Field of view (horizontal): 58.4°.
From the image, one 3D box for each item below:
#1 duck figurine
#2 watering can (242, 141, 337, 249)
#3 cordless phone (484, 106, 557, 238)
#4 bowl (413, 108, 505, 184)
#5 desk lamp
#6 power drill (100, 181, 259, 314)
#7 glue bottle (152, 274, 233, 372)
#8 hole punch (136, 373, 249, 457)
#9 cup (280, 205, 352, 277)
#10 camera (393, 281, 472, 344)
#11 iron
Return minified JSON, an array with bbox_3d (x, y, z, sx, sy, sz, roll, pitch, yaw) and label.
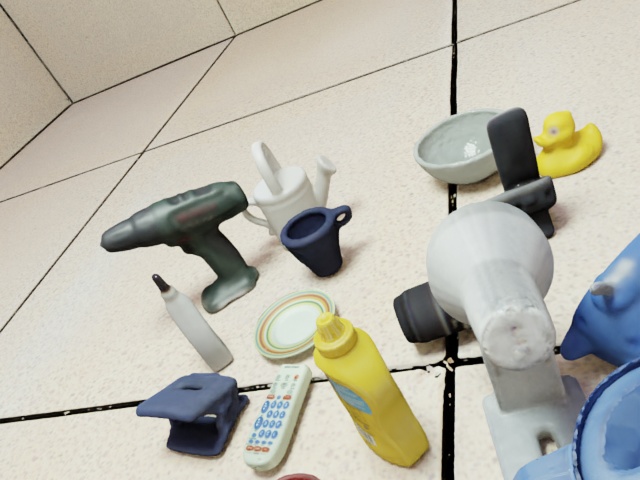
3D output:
[{"bbox_3d":[0.363,-0.152,0.849,0.104,0.086,0.077,-28,32,2],"label":"duck figurine"},{"bbox_3d":[-0.056,-0.088,0.976,0.173,0.194,0.100,-33,32,-8],"label":"watering can"},{"bbox_3d":[0.226,-0.078,0.755,0.147,0.185,0.094,-25,32,6],"label":"cordless phone"},{"bbox_3d":[0.243,-0.142,0.936,0.167,0.075,0.167,-20,33,14],"label":"bowl"},{"bbox_3d":[0.180,0.094,0.523,0.117,0.214,0.203,-20,33,13],"label":"desk lamp"},{"bbox_3d":[-0.202,0.014,0.931,0.230,0.209,0.075,-33,33,-8],"label":"power drill"},{"bbox_3d":[-0.189,0.111,0.819,0.037,0.173,0.078,-36,33,-12],"label":"glue bottle"},{"bbox_3d":[-0.165,0.210,0.738,0.108,0.091,0.101,-6,38,31],"label":"hole punch"},{"bbox_3d":[0.008,0.003,0.893,0.118,0.095,0.091,-29,32,-1],"label":"cup"},{"bbox_3d":[0.156,0.059,0.697,0.136,0.101,0.143,-21,33,11],"label":"camera"},{"bbox_3d":[0.347,0.024,0.561,0.259,0.142,0.118,-39,34,-17],"label":"iron"}]
